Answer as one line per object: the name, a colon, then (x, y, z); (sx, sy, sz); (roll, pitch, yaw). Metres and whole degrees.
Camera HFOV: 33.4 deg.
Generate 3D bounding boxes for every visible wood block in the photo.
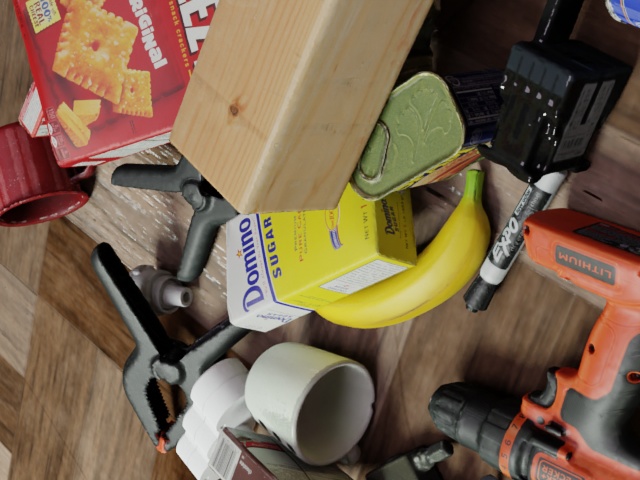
wood block: (-0.006, -0.127, 0.658); (0.091, 0.090, 0.206); (45, 123, 33)

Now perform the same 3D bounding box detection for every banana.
banana: (0.061, 0.026, 0.784); (0.198, 0.037, 0.069); (-36, 47, 39)

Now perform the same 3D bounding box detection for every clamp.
clamp: (-0.139, 0.101, 0.953); (0.164, 0.036, 0.210); (23, 124, 8)
clamp: (-0.107, -0.048, 0.906); (0.120, 0.039, 0.172); (45, 128, -4)

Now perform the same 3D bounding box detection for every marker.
marker: (0.129, 0.000, 0.718); (0.020, 0.020, 0.121); (42, 121, 28)

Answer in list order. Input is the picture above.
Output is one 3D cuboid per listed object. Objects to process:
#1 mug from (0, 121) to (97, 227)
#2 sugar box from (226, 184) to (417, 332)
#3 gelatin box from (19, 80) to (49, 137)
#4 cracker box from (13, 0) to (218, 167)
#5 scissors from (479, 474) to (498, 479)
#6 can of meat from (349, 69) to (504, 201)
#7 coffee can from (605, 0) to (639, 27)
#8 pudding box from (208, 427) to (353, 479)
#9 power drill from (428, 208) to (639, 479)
mug: (-0.270, -0.070, 1.034); (0.117, 0.093, 0.081); (-21, 80, 17)
sugar box: (-0.006, 0.001, 0.808); (0.177, 0.048, 0.093); (-26, 58, 42)
gelatin box: (-0.229, -0.138, 0.982); (0.030, 0.073, 0.089); (50, 129, 23)
cracker box: (-0.136, -0.162, 0.859); (0.214, 0.072, 0.164); (-14, 91, 29)
scissors: (0.172, 0.237, 0.712); (0.202, 0.016, 0.096); (51, 169, 23)
can of meat: (0.076, -0.072, 0.709); (0.102, 0.083, 0.057); (-30, 80, 42)
coffee can: (0.232, -0.136, 0.538); (0.140, 0.102, 0.103); (32, 120, 33)
pudding box: (-0.024, 0.189, 0.837); (0.114, 0.089, 0.039); (29, 99, 60)
power drill: (0.157, 0.078, 0.693); (0.185, 0.057, 0.188); (21, 116, 37)
